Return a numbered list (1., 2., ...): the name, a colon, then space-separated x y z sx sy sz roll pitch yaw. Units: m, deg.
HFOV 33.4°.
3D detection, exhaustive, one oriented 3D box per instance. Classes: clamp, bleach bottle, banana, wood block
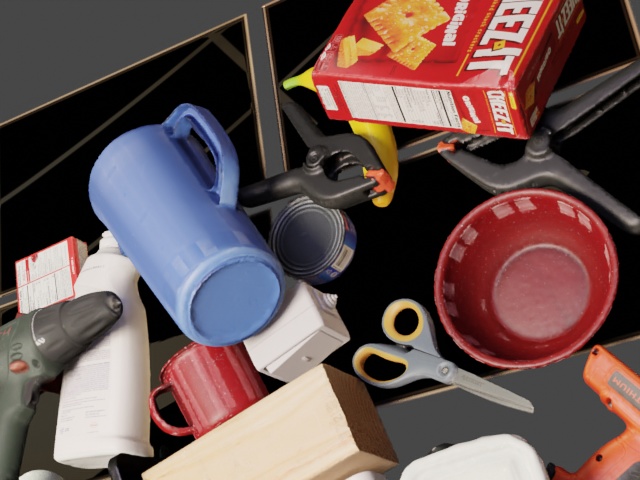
1. clamp: -0.007 -0.065 1.046 0.172 0.039 0.120 27 87 43
2. bleach bottle: -0.219 0.109 1.125 0.103 0.068 0.251 -11 65 27
3. banana: 0.036 -0.120 1.083 0.070 0.037 0.198 -51 54 23
4. clamp: 0.211 -0.093 0.970 0.210 0.036 0.164 8 76 32
5. wood block: -0.046 0.207 0.972 0.206 0.090 0.090 -33 60 16

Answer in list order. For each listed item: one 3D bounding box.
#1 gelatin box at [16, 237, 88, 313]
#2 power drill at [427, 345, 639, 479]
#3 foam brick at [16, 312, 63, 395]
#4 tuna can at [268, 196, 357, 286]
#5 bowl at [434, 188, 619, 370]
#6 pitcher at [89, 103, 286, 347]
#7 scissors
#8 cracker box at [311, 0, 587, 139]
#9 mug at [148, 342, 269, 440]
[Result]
1. gelatin box: -0.303 0.047 1.214 0.089 0.030 0.073 -23 64 21
2. power drill: 0.197 0.180 0.867 0.185 0.057 0.188 41 96 33
3. foam brick: -0.309 0.125 1.175 0.051 0.053 0.078 5 73 31
4. tuna can: -0.007 0.001 1.060 0.086 0.033 0.086 -11 67 26
5. bowl: 0.184 0.039 0.925 0.162 0.055 0.162 -10 67 26
6. pitcher: -0.125 -0.014 1.035 0.145 0.149 0.243 -29 41 -11
7. scissors: 0.112 0.098 0.942 0.202 0.016 0.096 -2 63 43
8. cracker box: 0.120 -0.185 1.007 0.214 0.072 0.164 10 57 32
9. mug: -0.105 0.150 1.019 0.081 0.117 0.093 58 147 26
